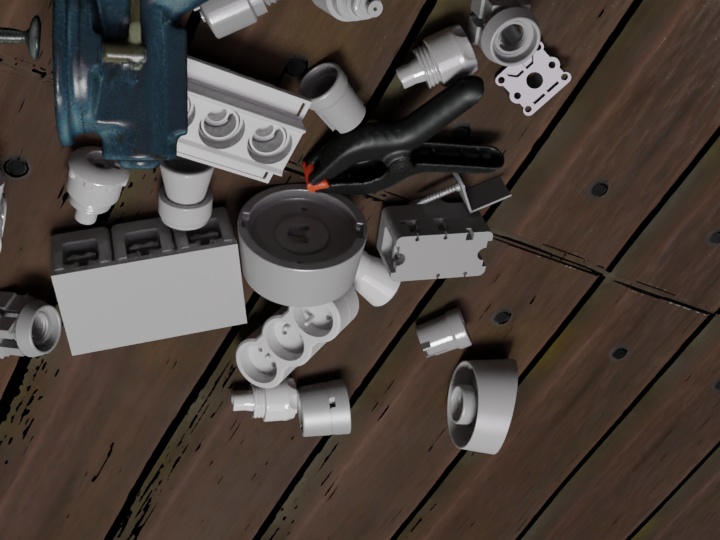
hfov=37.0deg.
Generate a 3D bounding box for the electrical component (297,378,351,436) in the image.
[{"bbox_3d":[-0.037,0.138,1.072,0.047,0.055,0.055,-6,130,-9],"label":"electrical component"}]

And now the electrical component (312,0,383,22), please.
[{"bbox_3d":[-0.007,-0.202,0.792,0.040,0.078,0.040,-15,124,-23],"label":"electrical component"}]

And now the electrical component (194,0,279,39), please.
[{"bbox_3d":[-0.084,-0.200,0.788,0.078,0.040,0.040,-24,131,1],"label":"electrical component"}]

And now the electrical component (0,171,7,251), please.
[{"bbox_3d":[-0.290,-0.055,0.813,0.044,0.077,0.079,8,125,-24],"label":"electrical component"}]

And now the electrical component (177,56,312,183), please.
[{"bbox_3d":[-0.111,-0.123,0.827,0.121,0.063,0.078,15,121,-28],"label":"electrical component"}]

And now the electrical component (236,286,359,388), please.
[{"bbox_3d":[-0.051,0.049,0.989,0.052,0.074,0.138,48,127,-1],"label":"electrical component"}]

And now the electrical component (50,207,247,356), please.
[{"bbox_3d":[-0.178,0.007,0.911,0.150,0.061,0.089,-10,130,-10],"label":"electrical component"}]

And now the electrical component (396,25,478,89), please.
[{"bbox_3d":[0.060,-0.166,0.863,0.062,0.043,0.043,-25,131,3],"label":"electrical component"}]

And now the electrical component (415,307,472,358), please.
[{"bbox_3d":[0.082,0.063,1.060,0.046,0.040,0.040,-21,132,7],"label":"electrical component"}]

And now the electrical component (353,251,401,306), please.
[{"bbox_3d":[0.000,0.000,0.980,0.065,0.044,0.044,31,114,-30],"label":"electrical component"}]

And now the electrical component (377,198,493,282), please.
[{"bbox_3d":[0.065,-0.028,0.968,0.089,0.055,0.050,-4,129,-16],"label":"electrical component"}]

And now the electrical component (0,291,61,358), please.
[{"bbox_3d":[-0.287,0.047,0.904,0.055,0.066,0.048,4,135,21],"label":"electrical component"}]

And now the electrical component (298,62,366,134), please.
[{"bbox_3d":[-0.021,-0.137,0.862,0.040,0.040,0.046,-34,135,10],"label":"electrical component"}]

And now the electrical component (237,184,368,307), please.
[{"bbox_3d":[-0.050,-0.016,0.909,0.108,0.108,0.060,-6,135,-14],"label":"electrical component"}]

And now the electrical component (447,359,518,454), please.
[{"bbox_3d":[0.129,0.138,1.101,0.064,0.099,0.099,6,126,-15],"label":"electrical component"}]

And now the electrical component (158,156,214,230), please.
[{"bbox_3d":[-0.142,-0.066,0.875,0.045,0.045,0.055,-3,129,-16],"label":"electrical component"}]

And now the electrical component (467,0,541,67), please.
[{"bbox_3d":[0.113,-0.192,0.851,0.048,0.055,0.066,-5,129,-15],"label":"electrical component"}]

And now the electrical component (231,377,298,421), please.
[{"bbox_3d":[-0.094,0.127,1.050,0.062,0.043,0.043,-2,128,-15],"label":"electrical component"}]

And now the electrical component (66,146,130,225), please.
[{"bbox_3d":[-0.212,-0.064,0.855,0.048,0.048,0.062,7,132,-24],"label":"electrical component"}]
